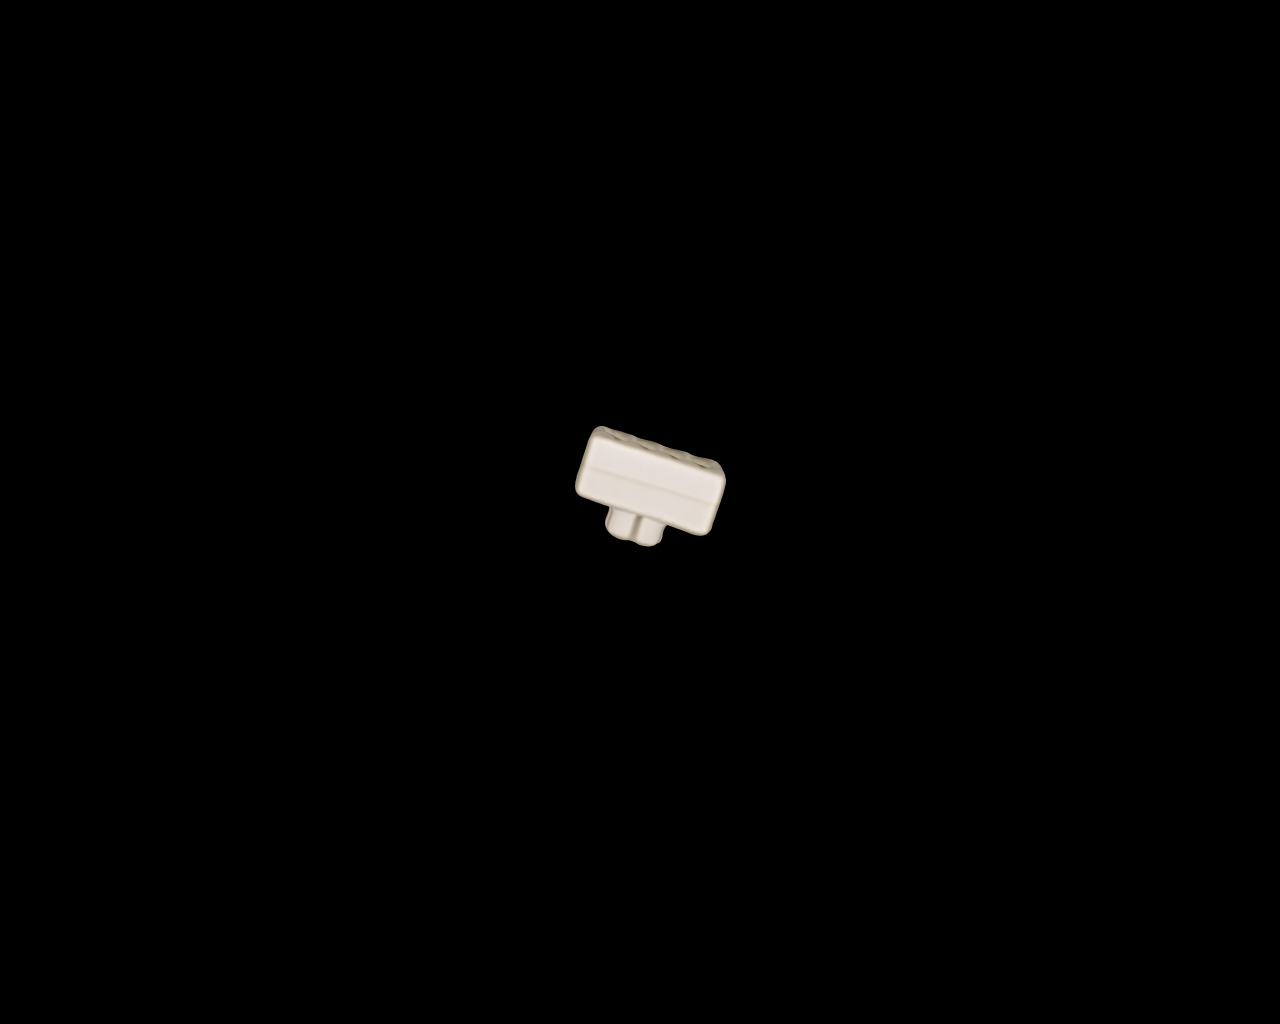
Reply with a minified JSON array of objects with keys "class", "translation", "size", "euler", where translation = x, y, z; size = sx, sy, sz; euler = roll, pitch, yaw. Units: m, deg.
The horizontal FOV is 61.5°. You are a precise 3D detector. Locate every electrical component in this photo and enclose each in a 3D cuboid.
[{"class":"electrical component","translation":[0.001,-0.003,0.650],"size":[0.083,0.075,0.047],"euler":[18,11,-4]}]
